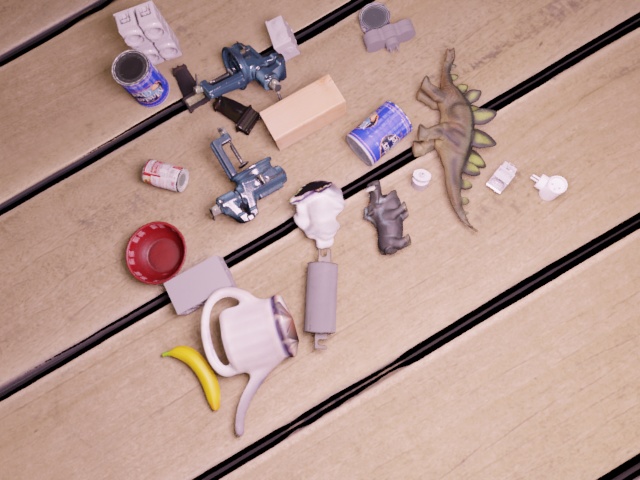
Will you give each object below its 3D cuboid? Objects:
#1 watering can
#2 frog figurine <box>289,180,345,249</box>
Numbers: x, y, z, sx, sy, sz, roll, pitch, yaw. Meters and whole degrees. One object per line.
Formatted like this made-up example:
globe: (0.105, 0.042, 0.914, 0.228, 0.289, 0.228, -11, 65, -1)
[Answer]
watering can: (-0.156, 0.272, 1.231, 0.224, 0.104, 0.348, -17, 87, 2)
frog figurine: (0.004, -0.065, 1.300, 0.138, 0.124, 0.157, -28, 113, -9)
